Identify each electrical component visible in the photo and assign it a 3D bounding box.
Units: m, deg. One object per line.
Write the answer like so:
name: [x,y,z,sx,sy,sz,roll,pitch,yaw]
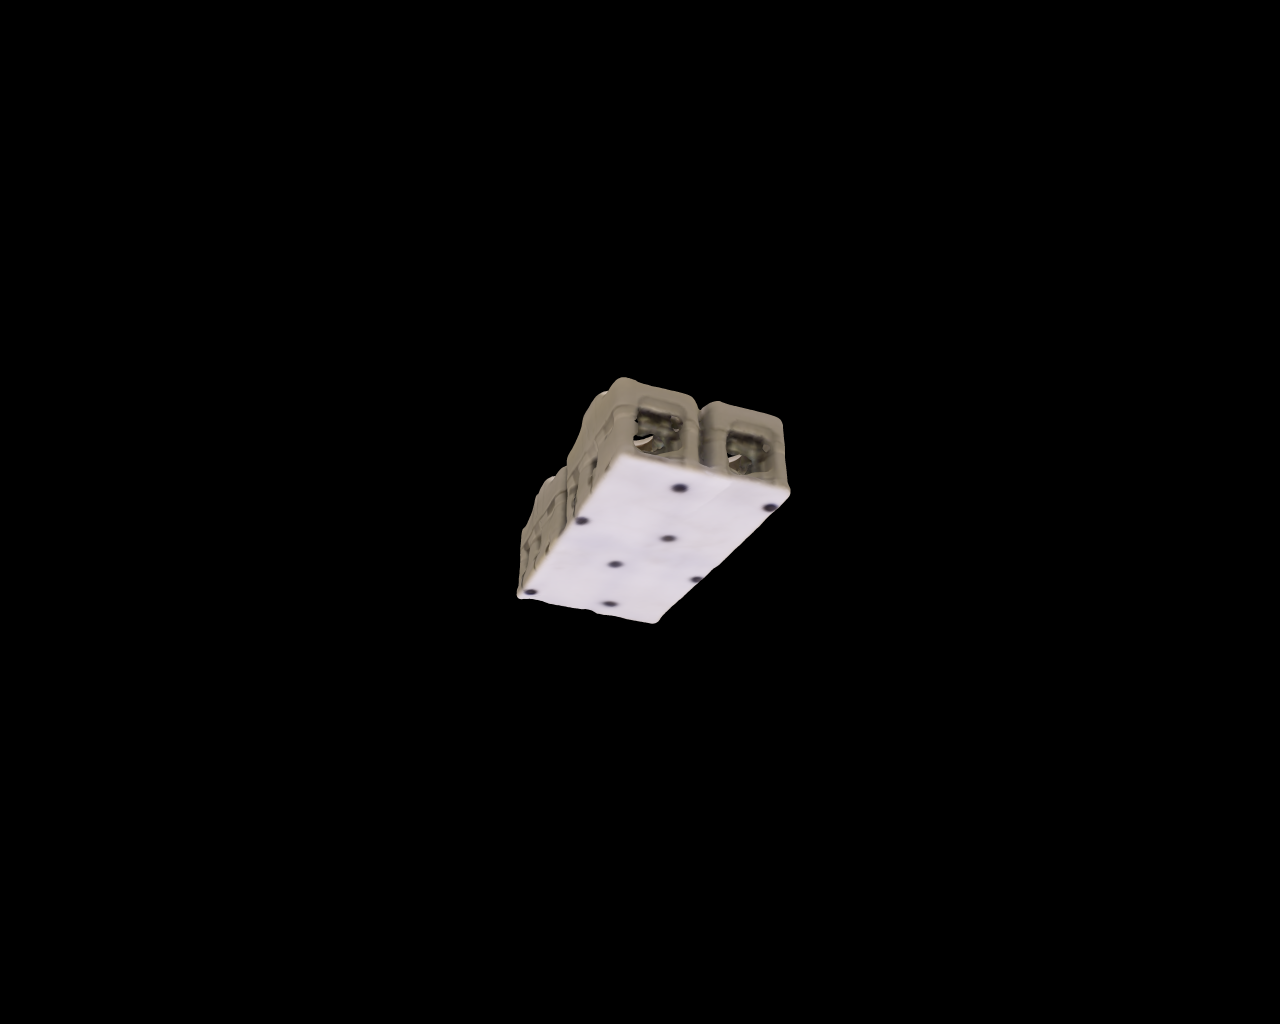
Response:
electrical component: [0.001,-0.003,0.650,0.105,0.060,0.186,12,-33,-19]
